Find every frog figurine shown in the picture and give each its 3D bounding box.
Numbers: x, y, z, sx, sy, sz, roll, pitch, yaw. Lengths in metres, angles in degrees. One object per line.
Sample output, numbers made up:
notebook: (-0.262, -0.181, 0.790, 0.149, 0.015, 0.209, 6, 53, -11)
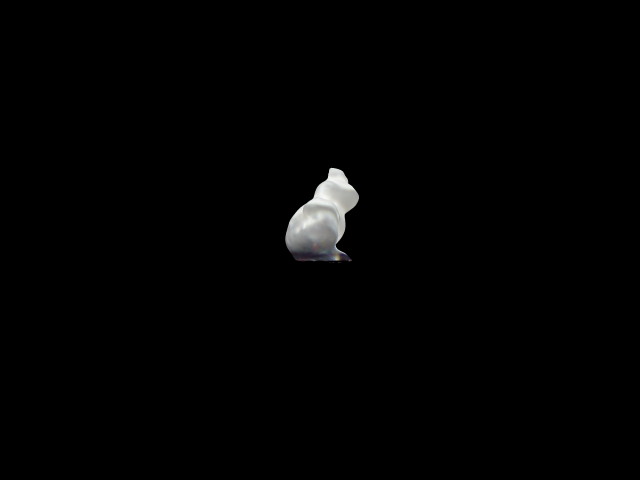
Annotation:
frog figurine: (0.003, -0.043, 0.850, 0.122, 0.160, 0.137, -1, -6, 9)
